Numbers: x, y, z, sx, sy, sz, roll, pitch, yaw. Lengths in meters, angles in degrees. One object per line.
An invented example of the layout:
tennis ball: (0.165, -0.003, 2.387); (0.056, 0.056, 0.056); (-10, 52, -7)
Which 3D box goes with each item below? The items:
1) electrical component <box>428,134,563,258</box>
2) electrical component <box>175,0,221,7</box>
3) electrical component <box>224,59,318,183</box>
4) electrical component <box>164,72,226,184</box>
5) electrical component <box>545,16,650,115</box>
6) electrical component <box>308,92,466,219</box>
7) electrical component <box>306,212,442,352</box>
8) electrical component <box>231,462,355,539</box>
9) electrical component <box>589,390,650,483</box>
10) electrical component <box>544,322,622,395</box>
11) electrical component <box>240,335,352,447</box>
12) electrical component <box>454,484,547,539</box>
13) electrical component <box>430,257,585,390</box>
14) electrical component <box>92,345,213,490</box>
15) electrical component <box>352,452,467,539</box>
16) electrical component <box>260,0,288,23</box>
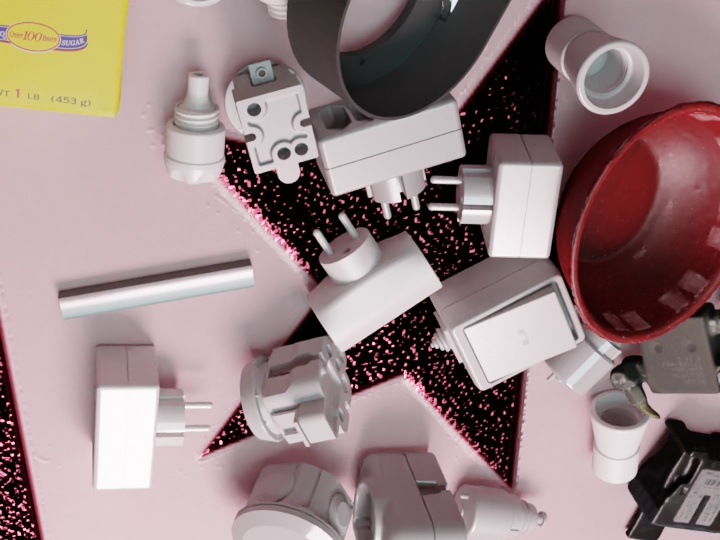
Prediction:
electrical component: (0.082, -0.047, 0.675); (0.077, 0.047, 0.065); (1, 120, -3)
electrical component: (-0.084, -0.157, 0.556); (0.043, 0.062, 0.043); (-7, 121, -11)
electrical component: (-0.051, -0.090, 0.608); (0.048, 0.055, 0.066); (-16, 123, -5)
electrical component: (-0.094, -0.082, 0.614); (0.035, 0.035, 0.061); (0, 117, -15)
electrical component: (0.136, -0.124, 0.633); (0.044, 0.065, 0.044); (-7, 122, -11)
electrical component: (0.018, -0.065, 0.646); (0.083, 0.047, 0.075); (-17, 123, -5)
electrical component: (0.000, 0.000, 0.683); (0.077, 0.043, 0.079); (-33, 114, 1)
electrical component: (-0.045, 0.177, 0.754); (0.080, 0.051, 0.080); (10, 134, 11)
electrical component: (0.195, 0.129, 0.814); (0.044, 0.044, 0.065); (-11, 127, -9)
electrical component: (0.166, 0.053, 0.761); (0.040, 0.040, 0.078); (36, 105, -29)
electrical component: (-0.042, 0.080, 0.704); (0.057, 0.078, 0.058); (-14, 126, 15)
electrical component: (0.107, 0.187, 0.823); (0.078, 0.040, 0.040); (10, 116, -21)
electrical component: (0.093, 0.034, 0.717); (0.096, 0.061, 0.061); (-27, 123, 1)
electrical component: (-0.134, 0.096, 0.700); (0.076, 0.047, 0.083); (1, 119, -15)
electrical component: (0.031, 0.175, 0.763); (0.059, 0.095, 0.053); (2, 120, -16)
electrical component: (-0.036, -0.155, 0.582); (0.048, 0.048, 0.062); (-18, 130, -4)
